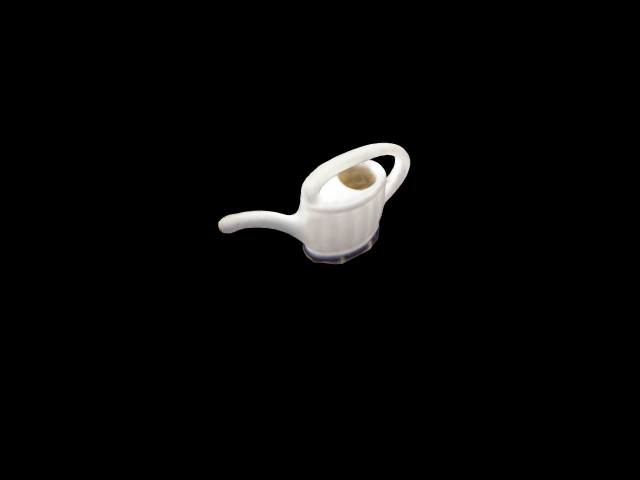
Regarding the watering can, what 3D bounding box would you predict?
[{"bbox_3d":[0.003,-0.043,0.850,0.350,0.106,0.219,-26,-34,-20],"label":"watering can"}]
